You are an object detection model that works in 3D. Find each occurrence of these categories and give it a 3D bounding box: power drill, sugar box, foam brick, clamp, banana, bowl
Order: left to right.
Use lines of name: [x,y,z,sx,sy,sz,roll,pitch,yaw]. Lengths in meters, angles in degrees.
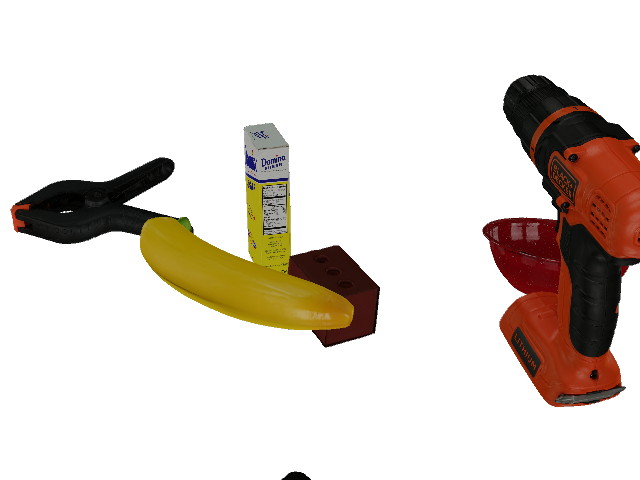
clamp: [-0.212,-0.039,1.044,0.171,0.039,0.120,0,35,-9]
banana: [-0.064,0.017,0.697,0.069,0.037,0.198,-20,32,-34]
sugar box: [-0.066,-0.048,1.328,0.048,0.176,0.093,-9,25,-12]
foam brick: [0.010,0.048,0.939,0.052,0.051,0.078,-14,35,-25]
bowl: [0.246,0.024,1.109,0.162,0.055,0.162,5,17,-2]
power drill: [0.162,0.001,0.711,0.057,0.188,0.184,-9,36,-10]

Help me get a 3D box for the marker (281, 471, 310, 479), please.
marker: [-0.040,0.143,0.519,0.020,0.020,0.120,0,14,33]
